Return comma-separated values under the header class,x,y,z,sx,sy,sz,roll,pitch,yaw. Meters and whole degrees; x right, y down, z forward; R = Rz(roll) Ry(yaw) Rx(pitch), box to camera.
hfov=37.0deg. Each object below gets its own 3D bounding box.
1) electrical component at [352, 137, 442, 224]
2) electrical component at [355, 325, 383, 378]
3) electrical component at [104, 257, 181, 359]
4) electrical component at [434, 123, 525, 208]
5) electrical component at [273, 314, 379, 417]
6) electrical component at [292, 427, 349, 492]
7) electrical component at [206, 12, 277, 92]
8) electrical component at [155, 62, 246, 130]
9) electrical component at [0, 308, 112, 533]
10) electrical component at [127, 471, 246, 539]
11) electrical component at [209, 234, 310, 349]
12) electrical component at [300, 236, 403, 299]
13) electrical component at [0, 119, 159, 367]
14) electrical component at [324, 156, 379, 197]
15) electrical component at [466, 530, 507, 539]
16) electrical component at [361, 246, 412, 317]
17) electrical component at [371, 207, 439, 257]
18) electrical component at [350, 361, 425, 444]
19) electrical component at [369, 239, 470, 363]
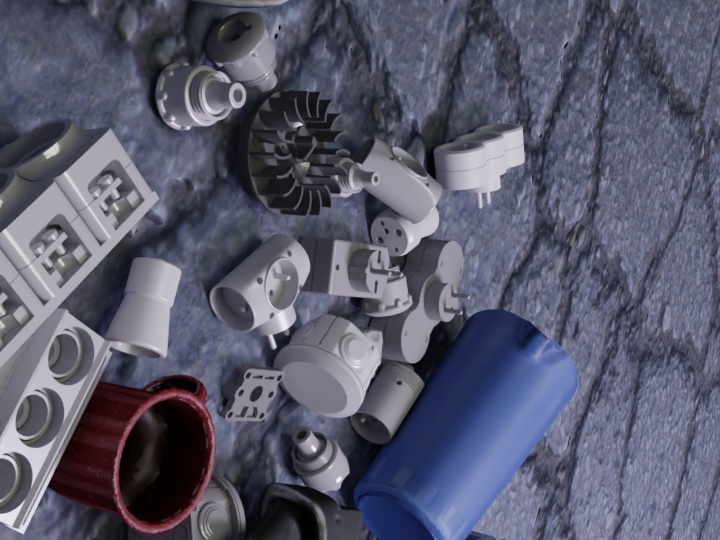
class,x,y,z,sx,sy,sz,roll,pitch,yaw
electrical component,0.030,-0.088,0.972,0.077,0.044,0.079,34,21,-18
electrical component,-0.003,0.082,0.964,0.043,0.043,0.062,-2,98,-56
electrical component,-0.148,0.024,0.745,0.044,0.044,0.065,36,61,-52
electrical component,0.126,-0.102,1.116,0.138,0.052,0.073,-30,119,-51
electrical component,-0.027,0.080,0.897,0.051,0.080,0.080,-57,138,-40
electrical component,-0.038,0.160,0.924,0.043,0.043,0.062,-58,137,-33
electrical component,-0.083,-0.159,0.809,0.062,0.048,0.048,53,52,-54
electrical component,-0.109,-0.123,0.758,0.048,0.062,0.048,-11,104,-54
electrical component,-0.210,0.083,0.642,0.078,0.063,0.121,49,56,-48
electrical component,-0.125,0.185,0.769,0.051,0.080,0.080,12,85,-51
electrical component,-0.073,0.025,0.850,0.077,0.044,0.079,-46,130,-43
electrical component,0.000,0.000,0.926,0.083,0.076,0.047,7,90,-56
electrical component,-0.201,-0.017,0.610,0.150,0.089,0.061,-54,129,-36
electrical component,-0.012,-0.078,0.908,0.035,0.061,0.035,-13,106,-55
electrical component,0.099,0.304,1.053,0.062,0.150,0.089,2,94,-55
electrical component,0.021,0.010,0.988,0.048,0.048,0.062,-22,106,-52
electrical component,0.042,-0.042,1.008,0.055,0.045,0.045,-38,125,-47
electrical component,0.029,0.120,1.016,0.081,0.043,0.043,-53,135,-38
electrical component,0.070,0.029,1.035,0.138,0.074,0.052,-60,140,-30
